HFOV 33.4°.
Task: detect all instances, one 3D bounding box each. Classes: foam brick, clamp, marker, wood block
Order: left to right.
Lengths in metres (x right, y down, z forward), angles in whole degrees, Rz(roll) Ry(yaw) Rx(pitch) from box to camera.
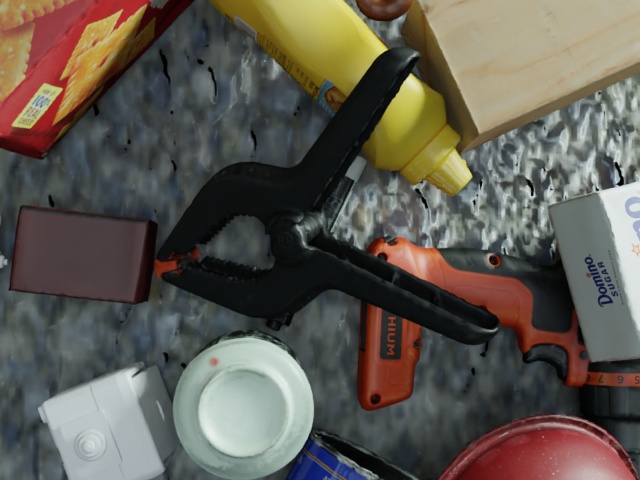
[{"bbox_3d":[-0.141,0.009,0.649,0.078,0.053,0.051,6,88,0],"label":"foam brick"},{"bbox_3d":[-0.010,-0.015,0.608,0.210,0.036,0.164,-5,103,30],"label":"clamp"},{"bbox_3d":[-0.004,0.001,0.669,0.020,0.020,0.121,25,88,-1],"label":"marker"},{"bbox_3d":[0.163,-0.139,0.642,0.206,0.091,0.090,-24,88,-2],"label":"wood block"}]

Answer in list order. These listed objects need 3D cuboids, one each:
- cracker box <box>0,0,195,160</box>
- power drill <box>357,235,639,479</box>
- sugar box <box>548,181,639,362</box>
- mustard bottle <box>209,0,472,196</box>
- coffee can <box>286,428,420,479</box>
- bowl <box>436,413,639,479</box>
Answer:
[{"bbox_3d":[-0.123,-0.144,0.598,0.072,0.164,0.213,44,88,-2],"label":"cracker box"},{"bbox_3d":[0.118,0.068,0.652,0.187,0.057,0.184,2,84,-4],"label":"power drill"},{"bbox_3d":[0.217,0.004,0.620,0.175,0.048,0.093,-15,88,-36],"label":"sugar box"},{"bbox_3d":[0.017,-0.099,0.633,0.058,0.096,0.191,-44,90,-4],"label":"mustard bottle"},{"bbox_3d":[0.007,0.196,0.621,0.103,0.103,0.140,28,88,-1],"label":"coffee can"},{"bbox_3d":[0.128,0.180,0.581,0.161,0.055,0.162,-4,101,-22],"label":"bowl"}]
